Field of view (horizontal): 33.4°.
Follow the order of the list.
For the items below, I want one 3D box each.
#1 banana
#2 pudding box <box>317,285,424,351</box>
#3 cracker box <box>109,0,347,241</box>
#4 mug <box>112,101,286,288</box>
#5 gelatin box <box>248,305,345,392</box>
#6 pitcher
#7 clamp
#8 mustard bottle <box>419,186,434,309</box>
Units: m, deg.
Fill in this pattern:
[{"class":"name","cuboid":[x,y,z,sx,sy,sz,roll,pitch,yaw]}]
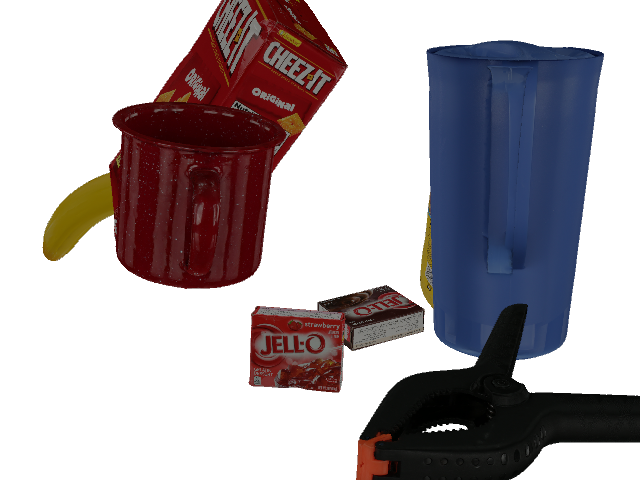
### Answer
[{"class":"banana","cuboid":[-0.198,-0.028,1.002,0.198,0.069,0.037,-13,19,28]},{"class":"pudding box","cuboid":[0.065,0.100,1.388,0.113,0.039,0.090,-14,24,-26]},{"class":"cracker box","cuboid":[-0.083,-0.094,0.835,0.072,0.214,0.164,29,19,-25]},{"class":"mug","cuboid":[-0.067,-0.021,0.574,0.093,0.081,0.117,2,21,-15]},{"class":"gelatin box","cuboid":[-0.023,0.104,1.018,0.089,0.073,0.030,4,13,6]},{"class":"pitcher","cuboid":[0.145,-0.032,0.834,0.149,0.243,0.145,-10,18,-33]},{"class":"clamp","cuboid":[0.102,0.094,0.631,0.209,0.036,0.165,-11,26,-27]},{"class":"mustard bottle","cuboid":[0.142,-0.015,1.086,0.058,0.192,0.096,-10,38,-15]}]
